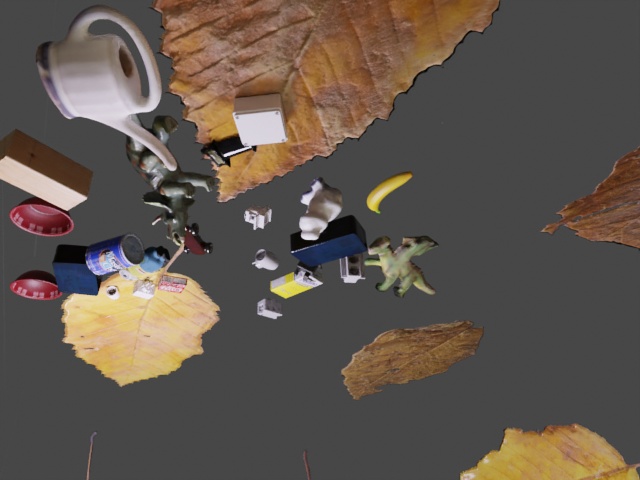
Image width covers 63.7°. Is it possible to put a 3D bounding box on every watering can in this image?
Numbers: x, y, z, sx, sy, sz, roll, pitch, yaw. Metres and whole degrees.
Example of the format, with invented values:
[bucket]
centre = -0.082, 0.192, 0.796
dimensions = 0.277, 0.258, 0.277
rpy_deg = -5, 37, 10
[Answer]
[watering can]
centre = -0.423, -0.286, 1.036
dimensions = 0.224, 0.106, 0.340
rpy_deg = -4, 123, 6

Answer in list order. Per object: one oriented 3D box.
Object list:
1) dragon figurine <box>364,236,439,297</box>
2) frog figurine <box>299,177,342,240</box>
[dragon figurine]
centre = 0.311, 0.079, 1.767
dimensions = 0.408, 0.125, 0.238
rpy_deg = 15, 135, -30
[frog figurine]
centre = 0.004, -0.072, 1.425
dimensions = 0.136, 0.163, 0.121
rpy_deg = -29, 141, 34
